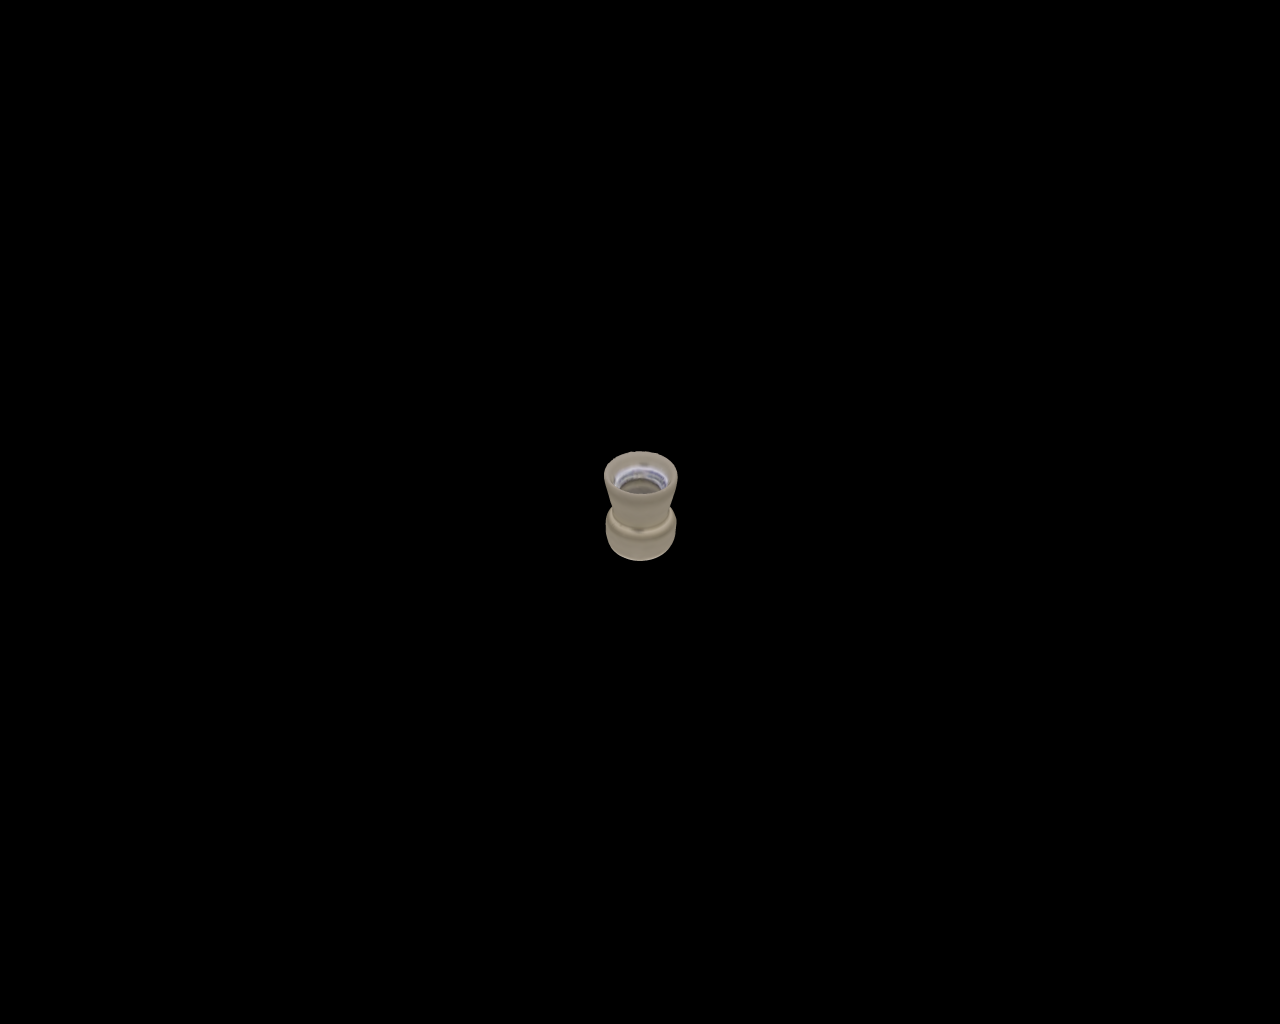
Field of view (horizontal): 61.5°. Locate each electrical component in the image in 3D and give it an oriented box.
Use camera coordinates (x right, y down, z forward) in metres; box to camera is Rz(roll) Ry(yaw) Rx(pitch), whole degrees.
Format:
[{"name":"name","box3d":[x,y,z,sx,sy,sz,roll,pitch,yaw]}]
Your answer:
[{"name":"electrical component","box3d":[0.001,-0.003,0.650,0.045,0.055,0.045,0,40,0]}]
